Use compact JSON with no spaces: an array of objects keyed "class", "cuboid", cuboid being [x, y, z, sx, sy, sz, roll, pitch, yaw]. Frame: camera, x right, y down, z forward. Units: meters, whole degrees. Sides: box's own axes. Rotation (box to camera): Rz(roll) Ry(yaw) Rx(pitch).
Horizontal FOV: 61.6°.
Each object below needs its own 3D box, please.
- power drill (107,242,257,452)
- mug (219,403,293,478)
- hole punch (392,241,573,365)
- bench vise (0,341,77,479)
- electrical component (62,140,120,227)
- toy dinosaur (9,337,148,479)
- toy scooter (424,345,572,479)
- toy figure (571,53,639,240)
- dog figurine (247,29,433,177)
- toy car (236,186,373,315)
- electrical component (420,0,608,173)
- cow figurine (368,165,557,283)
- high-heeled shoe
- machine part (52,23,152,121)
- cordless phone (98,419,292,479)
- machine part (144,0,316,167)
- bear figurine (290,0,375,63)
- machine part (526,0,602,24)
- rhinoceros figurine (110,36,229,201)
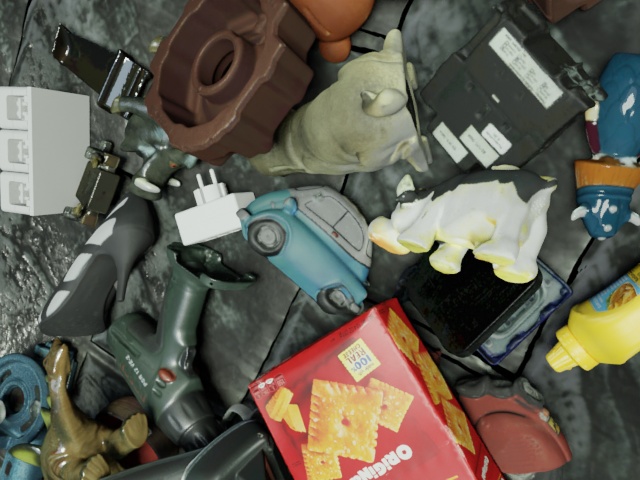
[{"class":"power drill","cuboid":[-0.147,0.120,0.620,0.232,0.086,0.207,32,111,32]},{"class":"mug","cuboid":[-0.077,0.249,0.623,0.110,0.081,0.107,34,115,10]},{"class":"hole punch","cuboid":[0.155,0.044,0.507,0.142,0.092,0.116,-52,43,20]},{"class":"bench vise","cuboid":[-0.408,0.239,0.680,0.129,0.240,0.223,24,89,22]},{"class":"electrical component","cuboid":[-0.281,-0.070,0.662,0.078,0.045,0.102,38,105,45]},{"class":"toy dinosaur","cuboid":[-0.257,0.318,0.648,0.199,0.105,0.470,8,116,35]},{"class":"toy scooter","cuboid":[0.144,0.168,0.528,0.184,0.075,0.135,-5,94,27]},{"class":"toy figure","cuboid":[0.254,-0.077,0.458,0.064,0.058,0.154,17,108,29]},{"class":"dog figurine","cuboid":[-0.002,-0.102,0.502,0.191,0.172,0.121,-11,82,16]},{"class":"toy car","cuboid":[-0.001,-0.002,0.549,0.162,0.109,0.103,40,92,3]},{"class":"electrical component","cuboid":[0.156,-0.120,0.470,0.115,0.058,0.134,55,142,9]},{"class":"cow figurine","cuboid":[0.115,-0.024,0.469,0.168,0.068,0.098,10,73,50]},{"class":"high-heeled shoe","cuboid":[-0.296,0.037,0.697,0.249,0.086,0.145,-24,58,37]},{"class":"machine part","cuboid":[-0.274,-0.210,0.664,0.139,0.039,0.084,37,114,12]},{"class":"cordless phone","cuboid":[-0.119,0.266,0.523,0.184,0.089,0.146,-15,114,3]},{"class":"machine part","cuboid":[-0.085,-0.157,0.496,0.179,0.056,0.179,-11,71,33]},{"class":"bear figurine","cuboid":[0.055,-0.265,0.498,0.120,0.132,0.196,40,147,-22]},{"class":"machine part","cuboid":[0.225,-0.260,0.368,0.201,0.201,0.087,-35,81,22]},{"class":"rhinoceros figurine","cuboid":[-0.171,-0.137,0.617,0.112,0.073,0.190,32,104,2]}]
